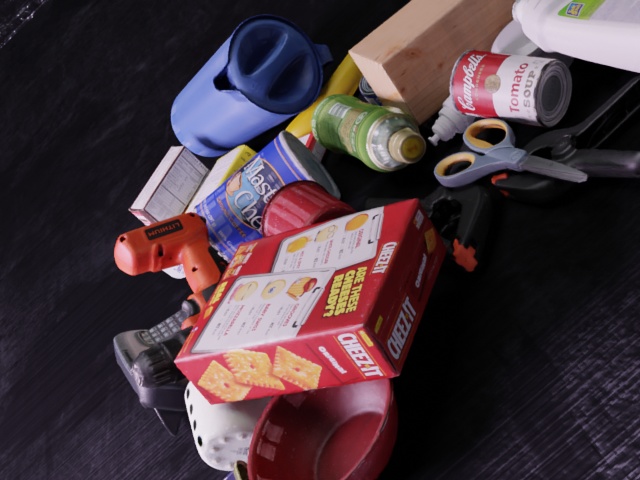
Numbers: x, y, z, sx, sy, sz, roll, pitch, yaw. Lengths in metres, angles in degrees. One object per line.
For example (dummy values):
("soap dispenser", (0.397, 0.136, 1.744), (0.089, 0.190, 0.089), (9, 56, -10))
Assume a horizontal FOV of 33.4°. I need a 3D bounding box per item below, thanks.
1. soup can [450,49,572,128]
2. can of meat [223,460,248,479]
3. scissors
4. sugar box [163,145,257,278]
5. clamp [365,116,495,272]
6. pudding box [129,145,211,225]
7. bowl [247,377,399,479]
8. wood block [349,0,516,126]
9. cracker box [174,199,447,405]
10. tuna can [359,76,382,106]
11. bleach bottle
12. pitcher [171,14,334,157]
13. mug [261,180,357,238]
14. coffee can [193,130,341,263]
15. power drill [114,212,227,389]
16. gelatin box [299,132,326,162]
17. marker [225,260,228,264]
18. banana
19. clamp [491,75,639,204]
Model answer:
("soup can", (0.190, -0.152, 1.066), (0.102, 0.068, 0.068), (16, 65, 41))
("can of meat", (-0.075, 0.258, 0.934), (0.084, 0.057, 0.102), (-45, 29, 6))
("scissors", (0.167, -0.064, 0.989), (0.096, 0.016, 0.202), (-38, 26, 5))
("sugar box", (-0.140, -0.035, 1.375), (0.093, 0.048, 0.176), (-21, 38, 60))
("clamp", (0.116, -0.029, 1.063), (0.165, 0.036, 0.210), (-35, 28, 21))
("pudding box", (-0.188, -0.057, 1.428), (0.039, 0.090, 0.113), (-1, 52, 50))
("bowl", (0.013, 0.173, 0.927), (0.162, 0.055, 0.162), (-32, 32, 23))
("wood block", (0.149, -0.232, 1.186), (0.206, 0.090, 0.091), (-40, 30, -5))
("cracker box", (-0.007, 0.059, 0.966), (0.214, 0.072, 0.164), (-14, 34, 35))
("tuna can", (0.090, -0.198, 1.304), (0.086, 0.033, 0.086), (-32, 33, 23))
("bleach bottle", (0.283, -0.205, 0.990), (0.102, 0.068, 0.251), (-40, 35, -18))
("pitcher", (-0.099, -0.197, 1.429), (0.243, 0.149, 0.145), (-24, 45, 59))
("mug", (-0.008, 0.001, 1.143), (0.082, 0.093, 0.117), (31, 108, 55))
("coffee can", (-0.061, -0.044, 1.239), (0.140, 0.102, 0.103), (-39, 30, 12))
("power drill", (-0.143, 0.062, 1.124), (0.184, 0.057, 0.188), (-19, 53, -29))
("gelatin box", (-0.037, -0.089, 1.338), (0.089, 0.030, 0.073), (-19, 40, 44))
("marker", (-0.111, 0.009, 1.320), (0.121, 0.020, 0.020), (-53, 30, -12))
("banana", (0.005, -0.181, 1.388), (0.198, 0.037, 0.070), (-48, 32, -4))
("clamp", (0.233, -0.072, 0.965), (0.172, 0.039, 0.120), (-33, 25, 31))
